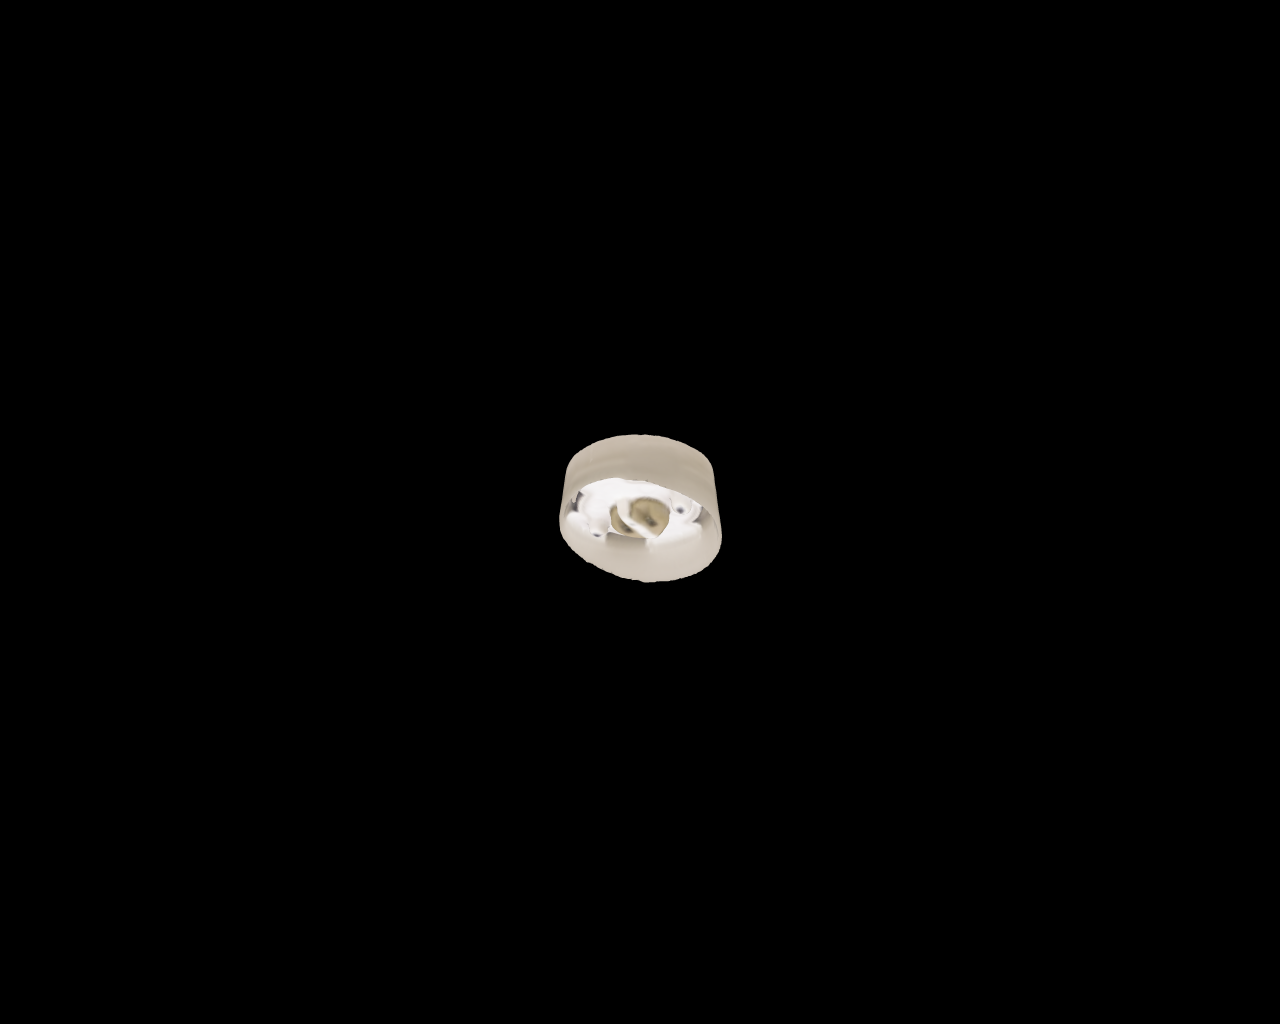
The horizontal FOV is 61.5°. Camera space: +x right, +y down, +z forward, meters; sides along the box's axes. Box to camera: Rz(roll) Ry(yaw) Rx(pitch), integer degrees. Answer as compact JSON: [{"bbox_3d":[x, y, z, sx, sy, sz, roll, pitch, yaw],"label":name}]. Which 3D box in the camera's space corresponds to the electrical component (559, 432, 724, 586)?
[{"bbox_3d":[0.001,-0.003,0.650,0.099,0.064,0.099,0,-28,0],"label":"electrical component"}]
